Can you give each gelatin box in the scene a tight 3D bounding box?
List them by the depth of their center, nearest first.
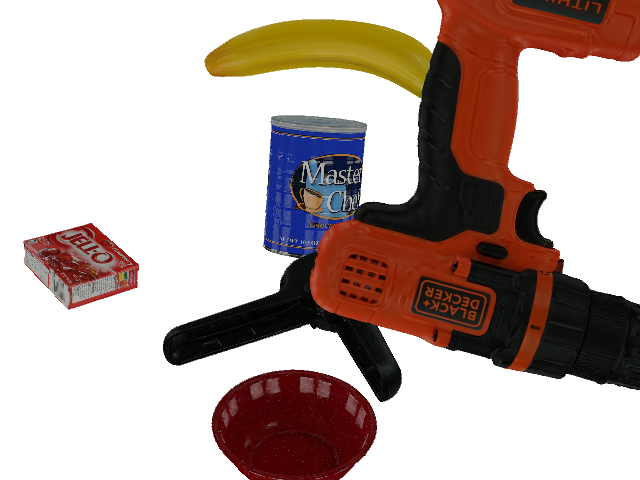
[{"bbox_3d":[-0.223,0.021,0.991,0.073,0.030,0.089,-18,40,-37],"label":"gelatin box"}]

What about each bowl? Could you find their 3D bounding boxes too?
[{"bbox_3d":[-0.026,0.198,1.054,0.162,0.055,0.162,1,31,-1],"label":"bowl"}]

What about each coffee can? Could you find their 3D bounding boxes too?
[{"bbox_3d":[-0.007,-0.059,1.145,0.103,0.140,0.103,4,12,-1],"label":"coffee can"}]

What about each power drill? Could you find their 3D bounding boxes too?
[{"bbox_3d":[0.103,-0.031,0.505,0.184,0.188,0.057,15,5,0],"label":"power drill"}]

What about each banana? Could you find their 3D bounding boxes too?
[{"bbox_3d":[0.011,-0.143,0.832,0.198,0.069,0.037,12,-35,10],"label":"banana"}]

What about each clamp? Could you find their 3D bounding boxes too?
[{"bbox_3d":[-0.005,0.046,0.760,0.165,0.036,0.209,5,24,15],"label":"clamp"}]

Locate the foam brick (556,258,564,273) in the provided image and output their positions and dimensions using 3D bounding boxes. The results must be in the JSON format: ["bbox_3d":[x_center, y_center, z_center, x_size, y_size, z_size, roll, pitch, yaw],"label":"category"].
[{"bbox_3d":[0.190,0.055,0.989,0.053,0.078,0.051,9,14,29],"label":"foam brick"}]
